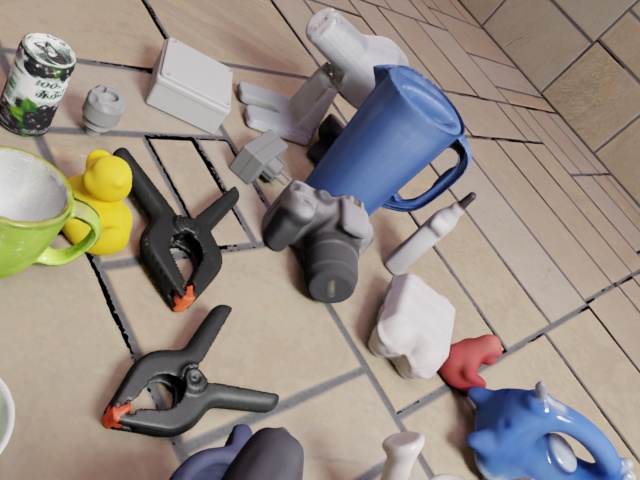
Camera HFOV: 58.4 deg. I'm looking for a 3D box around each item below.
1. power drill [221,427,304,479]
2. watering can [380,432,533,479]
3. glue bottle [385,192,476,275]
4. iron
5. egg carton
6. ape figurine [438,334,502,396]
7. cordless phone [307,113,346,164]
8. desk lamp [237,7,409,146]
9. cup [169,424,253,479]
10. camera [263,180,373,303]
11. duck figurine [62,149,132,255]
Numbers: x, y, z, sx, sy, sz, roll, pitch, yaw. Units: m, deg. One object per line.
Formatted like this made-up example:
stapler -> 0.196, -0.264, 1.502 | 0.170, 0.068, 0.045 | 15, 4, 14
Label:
power drill -> -0.095, 0.235, 0.313 | 0.076, 0.208, 0.229 | 34, 36, -13
watering can -> 0.111, 0.257, 0.506 | 0.173, 0.193, 0.101 | 42, 35, -2
glue bottle -> 0.171, -0.014, 0.864 | 0.037, 0.173, 0.078 | 46, 35, 4
iron -> 0.311, 0.276, 0.730 | 0.259, 0.141, 0.119 | 37, 36, -10
egg carton -> 0.126, 0.115, 0.776 | 0.107, 0.069, 0.150 | 38, 35, -8
ape figurine -> 0.213, 0.164, 0.792 | 0.076, 0.092, 0.078 | 37, 35, -9
cordless phone -> 0.082, -0.169, 0.926 | 0.147, 0.184, 0.094 | 47, 35, 5
desk lamp -> 0.010, -0.257, 0.920 | 0.204, 0.213, 0.117 | 9, 47, -39
cup -> -0.089, 0.209, 0.445 | 0.092, 0.094, 0.118 | 31, 37, -17
camera -> 0.007, 0.003, 0.748 | 0.143, 0.100, 0.136 | 27, 38, -22
duck figurine -> -0.221, -0.044, 0.585 | 0.078, 0.086, 0.104 | 1, 52, -44
